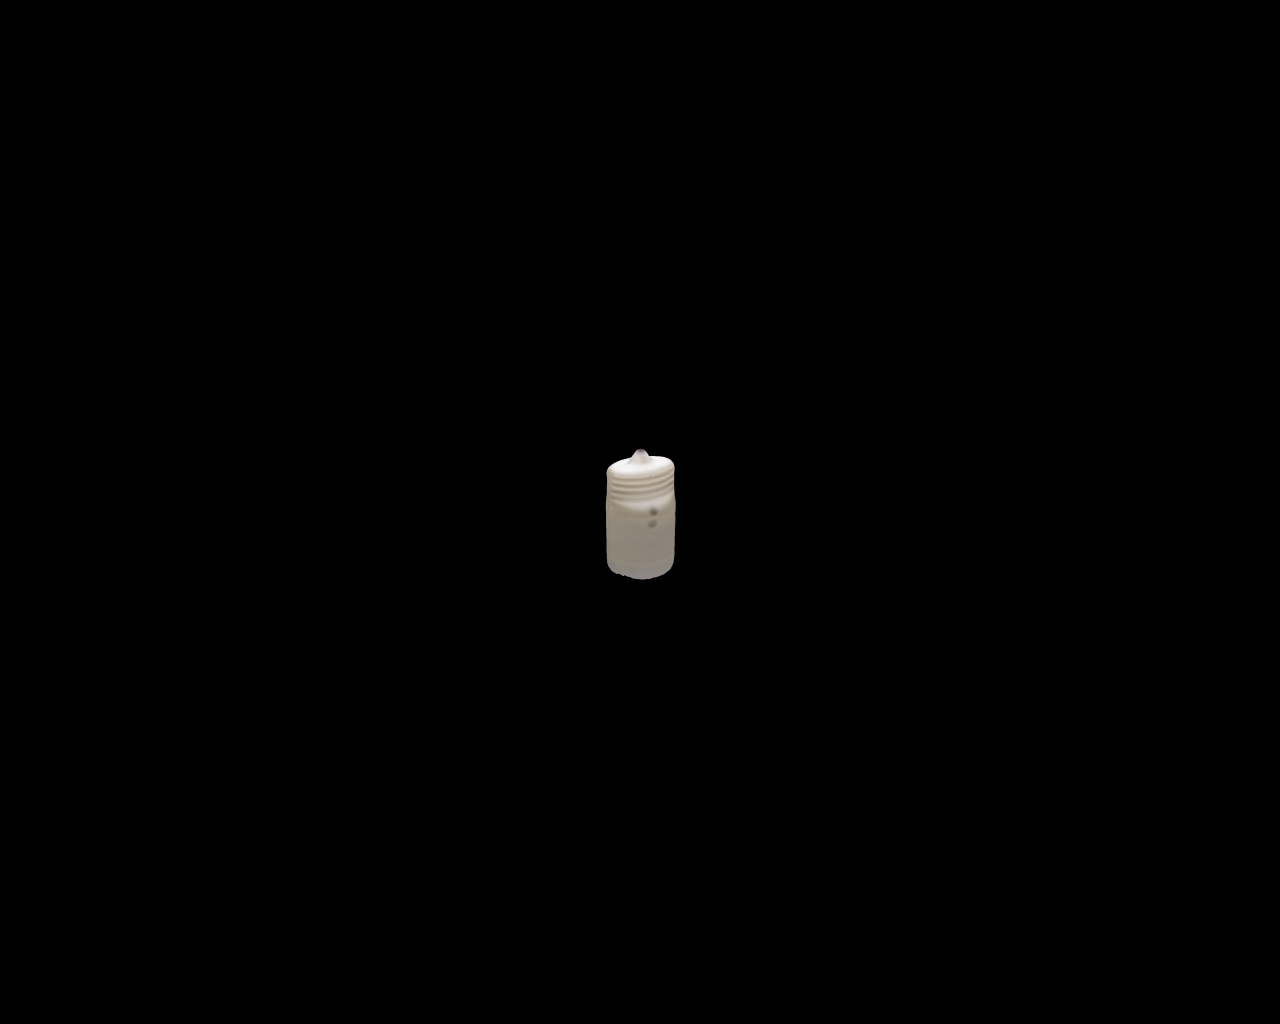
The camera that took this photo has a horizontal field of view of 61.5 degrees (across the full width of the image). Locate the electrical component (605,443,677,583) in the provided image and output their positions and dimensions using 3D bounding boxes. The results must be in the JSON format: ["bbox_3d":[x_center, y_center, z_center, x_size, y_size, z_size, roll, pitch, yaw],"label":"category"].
[{"bbox_3d":[0.001,-0.003,0.650,0.043,0.080,0.043,0,27,0],"label":"electrical component"}]
